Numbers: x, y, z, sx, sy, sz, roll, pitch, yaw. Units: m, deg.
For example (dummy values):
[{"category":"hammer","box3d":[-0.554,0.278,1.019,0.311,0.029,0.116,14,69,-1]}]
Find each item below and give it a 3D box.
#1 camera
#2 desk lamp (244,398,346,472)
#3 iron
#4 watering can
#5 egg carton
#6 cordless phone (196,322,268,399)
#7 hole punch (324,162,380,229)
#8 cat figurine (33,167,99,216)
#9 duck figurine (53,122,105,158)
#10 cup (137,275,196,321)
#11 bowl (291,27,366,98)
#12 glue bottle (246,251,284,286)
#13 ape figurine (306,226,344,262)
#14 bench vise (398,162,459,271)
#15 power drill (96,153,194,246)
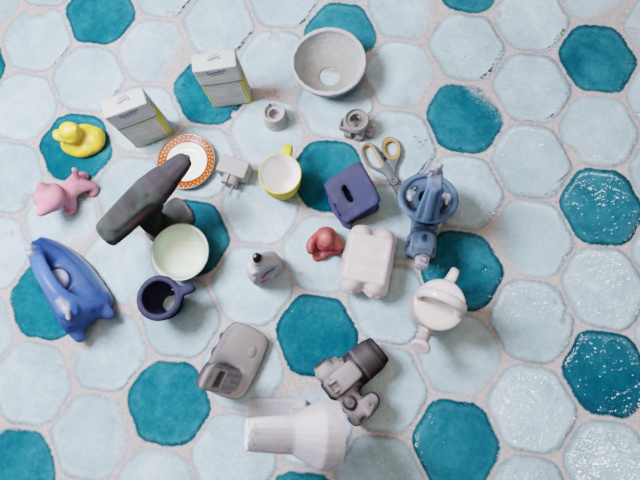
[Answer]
[{"category":"camera","box3d":[0.076,0.269,1.119,0.137,0.101,0.143,-39,78,-6]},{"category":"desk lamp","box3d":[-0.052,0.352,1.049,0.203,0.213,0.118,1,77,3]},{"category":"iron","box3d":[-0.540,0.079,1.172,0.119,0.141,0.258,-38,78,-6]},{"category":"watering can","box3d":[0.226,0.133,1.095,0.101,0.194,0.173,4,77,4]},{"category":"egg carton","box3d":[0.098,0.044,1.186,0.107,0.069,0.150,10,78,5]},{"category":"cordless phone","box3d":[-0.174,0.229,1.097,0.094,0.185,0.148,21,79,8]},{"category":"hole punch","box3d":[0.067,-0.093,1.208,0.101,0.091,0.108,-27,77,-3]},{"category":"cat figurine","box3d":[-0.556,-0.104,1.227,0.067,0.118,0.128,42,82,11]},{"category":"duck figurine","box3d":[-0.538,-0.232,1.272,0.104,0.086,0.077,-7,77,1]},{"category":"cup","box3d":[-0.304,0.119,1.175,0.118,0.095,0.091,-19,77,-2]},{"category":"bowl","box3d":[0.021,-0.385,1.285,0.167,0.075,0.167,-1,77,3]},{"category":"glue bottle","box3d":[-0.116,0.049,1.142,0.078,0.173,0.037,-40,78,-6]},{"category":"ape figurine","box3d":[0.011,0.004,1.188,0.077,0.092,0.076,17,78,7]},{"category":"bench vise","box3d":[0.223,-0.053,1.125,0.121,0.220,0.207,-11,77,1]},{"category":"power drill","box3d":[-0.332,-0.069,1.161,0.230,0.208,0.075,-41,78,-6]}]
